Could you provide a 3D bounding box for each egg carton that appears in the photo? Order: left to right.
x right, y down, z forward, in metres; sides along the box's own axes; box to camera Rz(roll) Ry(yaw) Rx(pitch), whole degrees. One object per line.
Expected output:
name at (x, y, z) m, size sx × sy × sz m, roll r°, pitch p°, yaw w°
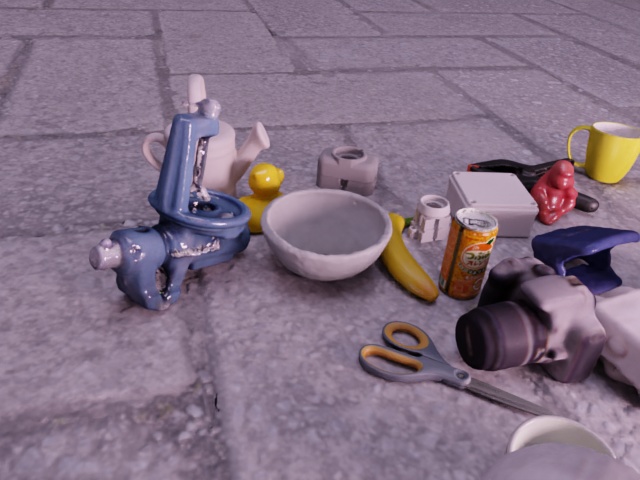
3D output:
egg carton at (0.347, 0.113, 0.619) m, size 0.107 × 0.069 × 0.150 m, roll -12°, pitch 37°, yaw -24°

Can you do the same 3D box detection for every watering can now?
watering can at (-0.164, -0.142, 0.825) m, size 0.173 × 0.194 × 0.100 m, roll -12°, pitch 37°, yaw -24°

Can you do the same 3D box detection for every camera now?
camera at (0.214, 0.081, 0.622) m, size 0.137 × 0.101 × 0.143 m, roll -7°, pitch 35°, yaw -18°

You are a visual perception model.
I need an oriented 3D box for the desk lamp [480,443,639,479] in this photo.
desk lamp at (0.086, 0.231, 0.277) m, size 0.117 × 0.214 × 0.204 m, roll 26°, pitch 39°, yaw 29°

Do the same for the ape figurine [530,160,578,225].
ape figurine at (0.366, -0.080, 0.892) m, size 0.078 × 0.092 × 0.076 m, roll 2°, pitch 34°, yaw -4°

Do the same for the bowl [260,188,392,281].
bowl at (0.007, 0.003, 0.737) m, size 0.167 × 0.075 × 0.167 m, roll 3°, pitch 34°, yaw -2°

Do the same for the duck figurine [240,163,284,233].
duck figurine at (-0.084, -0.066, 0.820) m, size 0.077 × 0.086 × 0.105 m, roll 21°, pitch 37°, yaw 23°

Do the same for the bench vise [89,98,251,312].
bench vise at (-0.154, -0.037, 0.645) m, size 0.121 × 0.220 × 0.208 m, roll 15°, pitch 35°, yaw 15°

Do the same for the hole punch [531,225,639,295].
hole punch at (0.339, 0.012, 0.751) m, size 0.109 × 0.091 × 0.100 m, roll -12°, pitch 37°, yaw -23°
